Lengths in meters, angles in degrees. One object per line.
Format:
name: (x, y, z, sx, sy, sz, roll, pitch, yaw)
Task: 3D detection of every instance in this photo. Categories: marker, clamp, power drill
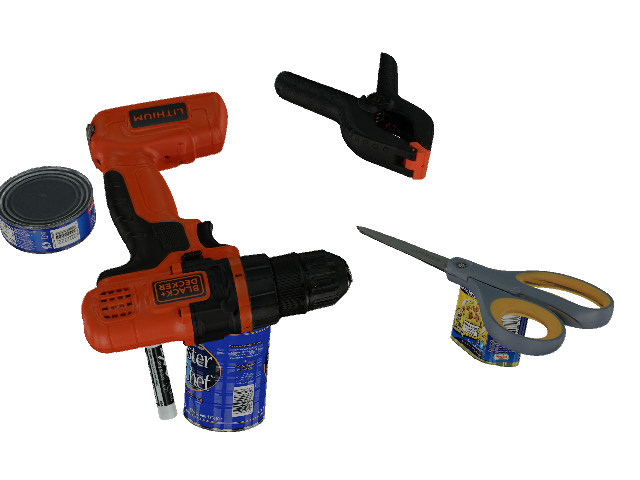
marker: (-0.168, 0.125, 1.094, 0.020, 0.121, 0.020, -10, 13, 2)
clamp: (0.035, -0.109, 0.921, 0.120, 0.039, 0.171, -13, 40, -13)
power drill: (-0.085, -0.017, 0.758, 0.184, 0.188, 0.057, -10, -32, -11)

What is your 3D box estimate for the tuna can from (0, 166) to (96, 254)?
tuna can: (-0.243, -0.027, 0.948, 0.086, 0.034, 0.086, 0, 42, -1)

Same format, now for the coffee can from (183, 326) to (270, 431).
coffee can: (-0.114, 0.147, 1.301, 0.103, 0.140, 0.103, 4, 18, -2)

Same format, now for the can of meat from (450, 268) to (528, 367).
can of meat: (0.190, 0.085, 1.190, 0.057, 0.084, 0.102, 4, 15, -20)

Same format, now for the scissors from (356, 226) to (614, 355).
scissors: (0.096, 0.032, 0.732, 0.202, 0.016, 0.096, 14, 33, 25)
